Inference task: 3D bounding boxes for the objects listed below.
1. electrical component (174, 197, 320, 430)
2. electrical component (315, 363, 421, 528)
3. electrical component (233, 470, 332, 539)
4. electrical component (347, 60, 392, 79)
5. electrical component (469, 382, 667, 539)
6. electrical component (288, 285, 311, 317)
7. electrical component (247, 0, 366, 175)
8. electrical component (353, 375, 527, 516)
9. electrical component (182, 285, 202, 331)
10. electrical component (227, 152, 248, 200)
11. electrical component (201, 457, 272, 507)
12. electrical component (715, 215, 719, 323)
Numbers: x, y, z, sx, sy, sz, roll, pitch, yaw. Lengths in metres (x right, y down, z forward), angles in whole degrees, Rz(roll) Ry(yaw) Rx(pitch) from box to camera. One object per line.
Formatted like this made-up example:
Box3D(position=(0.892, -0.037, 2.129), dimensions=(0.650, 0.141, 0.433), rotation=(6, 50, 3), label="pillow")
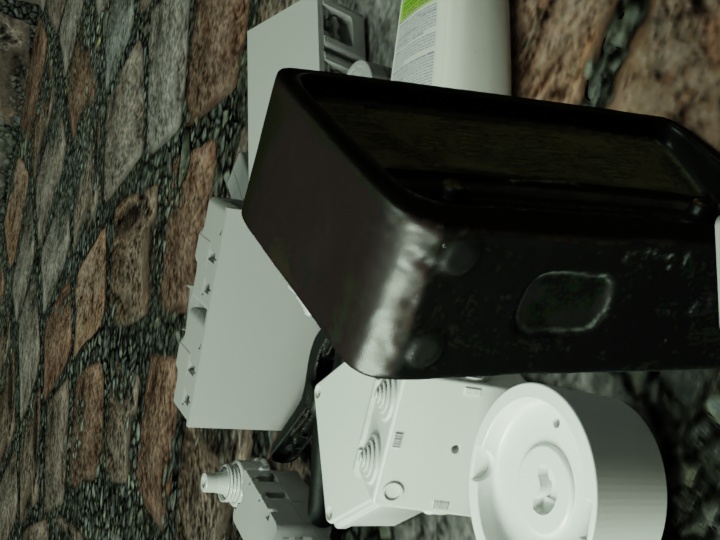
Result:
Box3D(position=(-0.089, 0.038, 0.919), dimensions=(0.060, 0.105, 0.186), rotation=(32, 112, 61), label="electrical component")
Box3D(position=(0.018, 0.113, 0.743), dimensions=(0.109, 0.056, 0.108), rotation=(-43, 47, 52), label="electrical component")
Box3D(position=(-0.061, 0.206, 0.880), dimensions=(0.089, 0.056, 0.050), rotation=(42, 122, 59), label="electrical component")
Box3D(position=(0.017, -0.126, 0.810), dimensions=(0.055, 0.047, 0.055), rotation=(-23, 64, 60), label="electrical component")
Box3D(position=(0.111, 0.113, 0.554), dimensions=(0.108, 0.060, 0.108), rotation=(-23, 64, 60), label="electrical component")
Box3D(position=(0.000, 0.000, 0.781), dimensions=(0.099, 0.048, 0.100), rotation=(-57, 30, 2), label="electrical component")
Box3D(position=(-0.041, -0.138, 0.894), dimensions=(0.089, 0.062, 0.150), rotation=(-18, 67, 41), label="electrical component")
Box3D(position=(0.051, 0.097, 0.638), dimensions=(0.048, 0.100, 0.099), rotation=(-125, 47, -71), label="electrical component")
Box3D(position=(-0.137, 0.040, 1.062), dimensions=(0.042, 0.064, 0.081), rotation=(5, 89, 62), label="electrical component")
Box3D(position=(-0.073, -0.087, 0.960), dimensions=(0.076, 0.066, 0.047), rotation=(-63, 33, 34), label="electrical component")
Box3D(position=(-0.113, 0.194, 0.980), dimensions=(0.048, 0.062, 0.048), rotation=(-27, 59, 60), label="electrical component")
Box3D(position=(0.182, 0.004, 0.404), dimensions=(0.056, 0.089, 0.050), rotation=(-19, 67, 61), label="electrical component")
